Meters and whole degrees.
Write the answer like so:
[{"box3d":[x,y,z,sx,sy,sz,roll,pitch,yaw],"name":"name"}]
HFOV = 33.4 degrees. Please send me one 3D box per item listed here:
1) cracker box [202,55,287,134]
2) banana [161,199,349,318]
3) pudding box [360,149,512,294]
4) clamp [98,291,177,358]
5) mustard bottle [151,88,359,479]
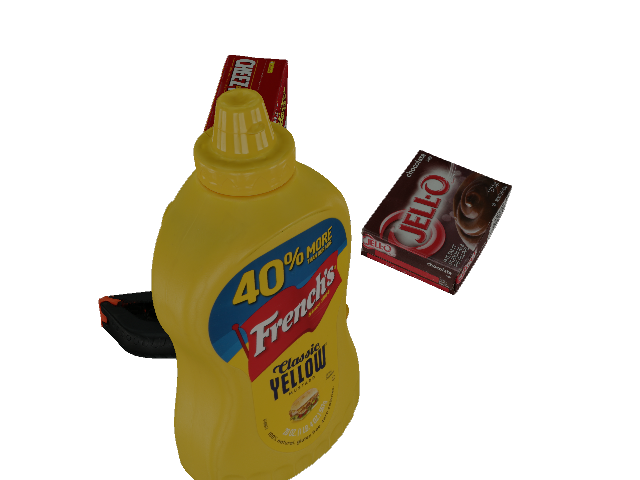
[{"box3d":[-0.079,-0.057,1.104,0.072,0.164,0.214,6,-42,3],"name":"cracker box"},{"box3d":[-0.056,0.008,0.678,0.069,0.037,0.198,-11,27,-25],"name":"banana"},{"box3d":[0.098,-0.017,0.905,0.090,0.039,0.113,24,51,17],"name":"pudding box"},{"box3d":[-0.101,0.072,0.893,0.172,0.039,0.120,18,27,23],"name":"clamp"},{"box3d":[-0.027,0.021,0.470,0.096,0.192,0.058,-30,44,-31],"name":"mustard bottle"}]
